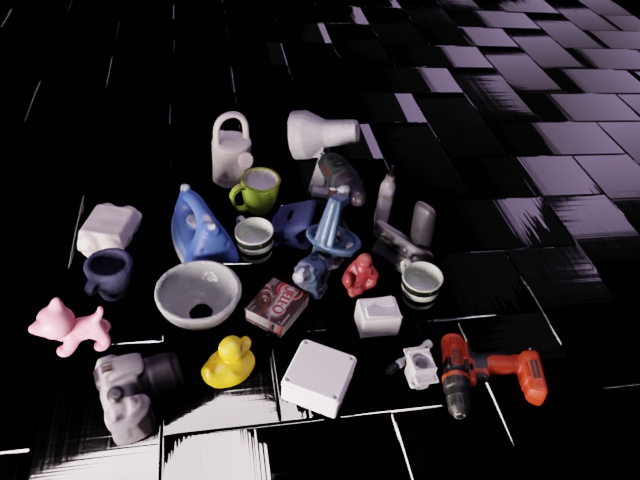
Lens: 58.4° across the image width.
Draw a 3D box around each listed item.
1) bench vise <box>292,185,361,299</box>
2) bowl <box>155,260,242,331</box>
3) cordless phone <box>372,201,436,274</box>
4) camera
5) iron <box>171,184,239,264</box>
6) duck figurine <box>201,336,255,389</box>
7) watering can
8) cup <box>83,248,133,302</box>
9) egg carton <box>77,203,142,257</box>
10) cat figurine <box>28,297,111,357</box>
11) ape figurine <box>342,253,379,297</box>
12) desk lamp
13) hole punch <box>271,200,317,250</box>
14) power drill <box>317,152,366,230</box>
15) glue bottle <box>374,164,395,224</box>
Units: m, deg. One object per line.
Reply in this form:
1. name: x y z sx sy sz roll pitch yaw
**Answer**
1. bench vise: 0.023 0.007 1.190 0.121 0.220 0.207 13 42 6
2. bowl: -0.238 0.121 1.133 0.167 0.075 0.167 4 42 -3
3. cordless phone: 0.194 -0.029 1.282 0.147 0.185 0.094 34 48 27
4. camera: -0.300 0.245 0.966 0.137 0.101 0.142 -15 46 -23
5. iron: -0.273 -0.047 1.267 0.119 0.141 0.257 -18 47 -26
6. duck figurine: -0.166 0.212 1.034 0.105 0.086 0.077 -26 51 -31
7. watering can: -0.217 -0.230 1.441 0.172 0.194 0.101 31 47 25
8. cup: -0.419 0.086 1.132 0.091 0.095 0.118 15 42 9
9. egg carton: -0.463 -0.020 1.263 0.107 0.069 0.150 8 41 1
10. cat figurine: -0.451 0.151 1.037 0.128 0.118 0.067 -10 44 -19
11. ape figurine: 0.089 0.067 1.229 0.078 0.092 0.076 8 41 1
12. desk lamp: 0.016 -0.218 1.446 0.203 0.213 0.118 11 42 5
13. hole punch: -0.062 -0.041 1.329 0.101 0.091 0.108 10 42 4
14. power drill: 0.046 -0.087 1.307 0.076 0.208 0.229 -8 44 -16
15. glue bottle: 0.159 -0.107 1.373 0.037 0.173 0.078 9 41 2
